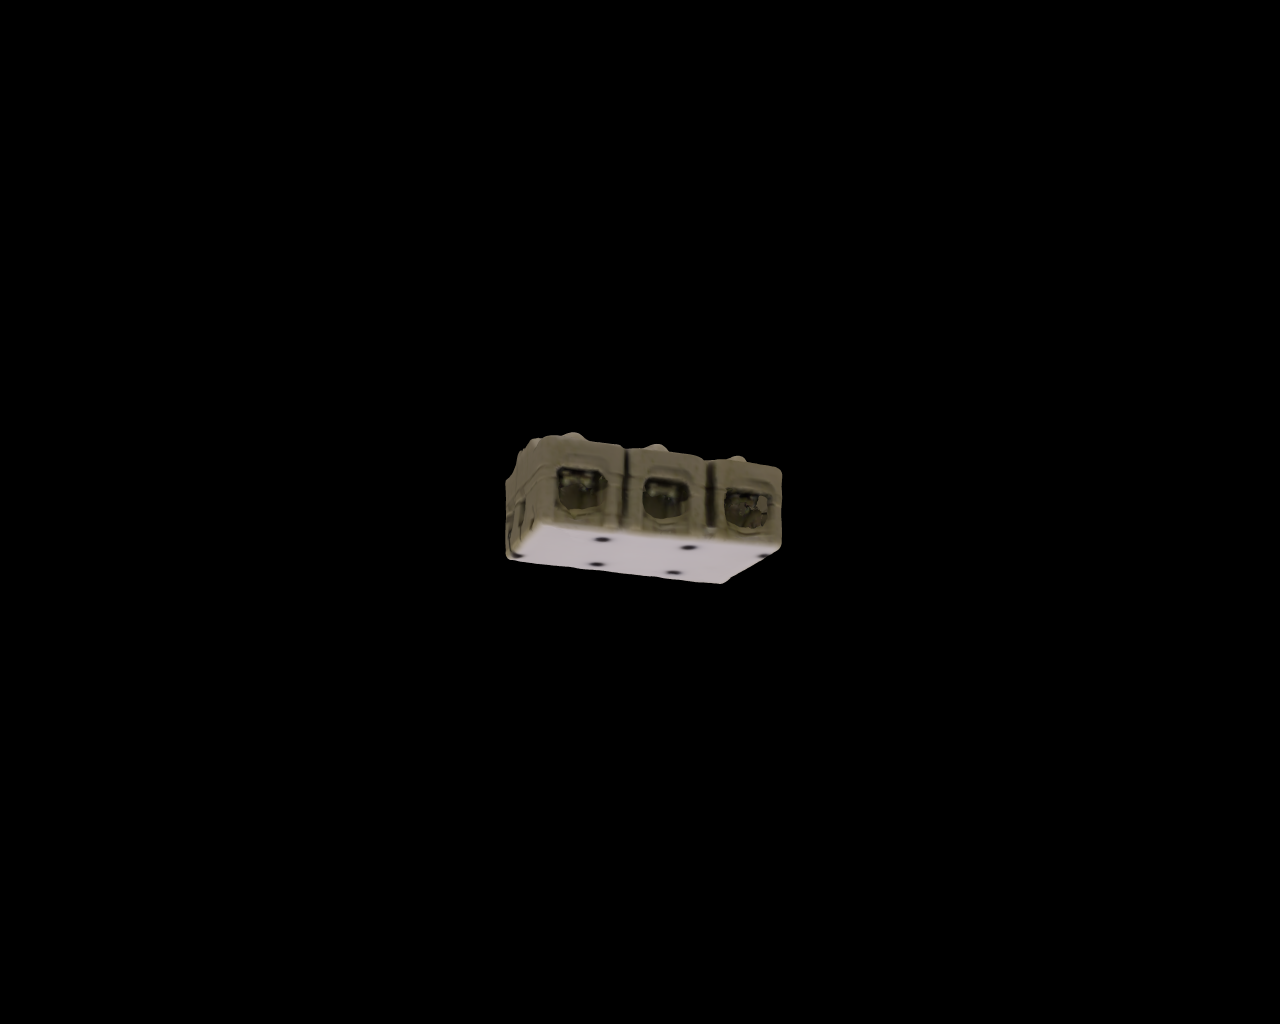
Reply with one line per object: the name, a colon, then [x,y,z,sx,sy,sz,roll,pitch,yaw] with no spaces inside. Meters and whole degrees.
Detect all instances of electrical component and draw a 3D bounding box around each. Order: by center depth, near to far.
electrical component: [0.001,-0.003,0.650,0.150,0.062,0.089,7,-19,-20]
